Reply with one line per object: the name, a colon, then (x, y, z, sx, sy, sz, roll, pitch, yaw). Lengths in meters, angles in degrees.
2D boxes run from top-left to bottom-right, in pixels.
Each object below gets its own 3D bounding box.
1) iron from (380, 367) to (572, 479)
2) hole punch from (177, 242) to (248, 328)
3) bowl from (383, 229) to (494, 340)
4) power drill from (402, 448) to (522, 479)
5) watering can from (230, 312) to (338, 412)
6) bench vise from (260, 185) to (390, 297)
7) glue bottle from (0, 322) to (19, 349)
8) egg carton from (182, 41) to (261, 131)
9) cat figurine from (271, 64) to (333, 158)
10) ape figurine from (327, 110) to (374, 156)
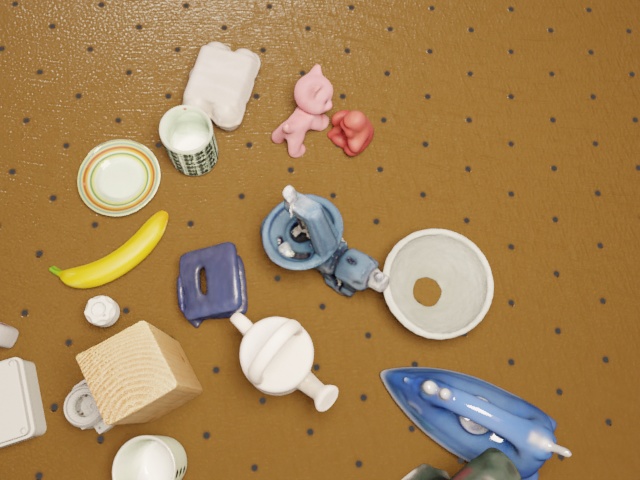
iron: (0.208, 0.239, 0.789, 0.258, 0.141, 0.119, 25, 74, 5)
hole punch: (-0.161, 0.066, 0.847, 0.101, 0.091, 0.108, -8, 74, -5)
bowl: (0.172, 0.071, 0.872, 0.167, 0.075, 0.167, 1, 73, -3)
power drill: (0.138, 0.347, 0.718, 0.230, 0.208, 0.075, -34, 78, -12)
watering can: (-0.051, 0.158, 0.771, 0.173, 0.194, 0.101, 19, 73, 3)
bench vise: (0.011, -0.008, 0.811, 0.207, 0.220, 0.121, 15, 73, 2)
glue bottle: (-0.481, 0.114, 0.772, 0.078, 0.173, 0.037, 14, 73, 2)
egg carton: (-0.164, -0.257, 0.954, 0.107, 0.069, 0.150, 14, 73, 1)
cat figurine: (-0.023, -0.213, 0.924, 0.067, 0.118, 0.128, 35, 75, 8)
ape figurine: (0.053, -0.182, 0.932, 0.076, 0.092, 0.078, -5, 74, -4)
